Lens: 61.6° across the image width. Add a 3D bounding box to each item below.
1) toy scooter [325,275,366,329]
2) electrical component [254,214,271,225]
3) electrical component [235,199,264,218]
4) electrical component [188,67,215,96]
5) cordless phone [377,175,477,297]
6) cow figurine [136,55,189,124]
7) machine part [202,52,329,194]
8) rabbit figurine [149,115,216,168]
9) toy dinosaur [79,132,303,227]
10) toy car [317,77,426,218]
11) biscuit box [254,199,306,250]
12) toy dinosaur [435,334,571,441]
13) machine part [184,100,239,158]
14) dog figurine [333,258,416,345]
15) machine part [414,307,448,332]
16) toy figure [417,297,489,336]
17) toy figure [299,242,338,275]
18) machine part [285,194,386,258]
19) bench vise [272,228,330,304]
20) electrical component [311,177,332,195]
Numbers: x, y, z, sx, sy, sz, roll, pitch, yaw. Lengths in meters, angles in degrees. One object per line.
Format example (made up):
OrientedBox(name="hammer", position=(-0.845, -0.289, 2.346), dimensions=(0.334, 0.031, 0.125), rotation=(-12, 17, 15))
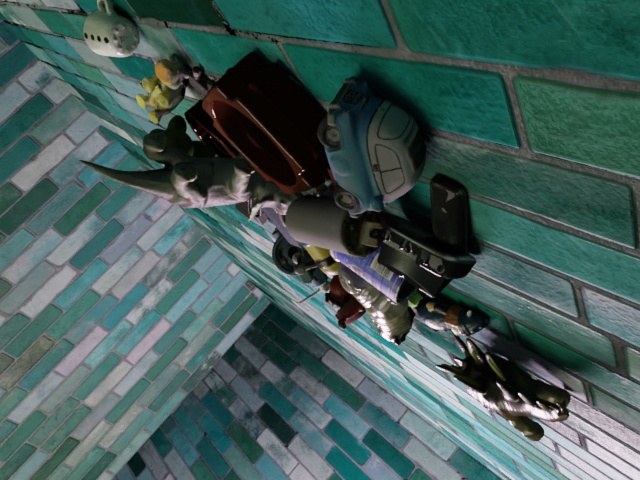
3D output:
OrientedBox(name="toy scooter", position=(0.069, 0.148, 1.316), dimensions=(0.075, 0.135, 0.184), rotation=(49, 167, -35))
OrientedBox(name="electrical component", position=(-0.136, -0.076, 1.321), dimensions=(0.119, 0.075, 0.047), rotation=(40, 169, 26))
OrientedBox(name="electrical component", position=(-0.171, -0.119, 1.252), dimensions=(0.134, 0.058, 0.114), rotation=(36, 147, 25))
OrientedBox(name="electrical component", position=(-0.211, -0.281, 0.987), dimensions=(0.063, 0.021, 0.094), rotation=(42, 167, -1))
OrientedBox(name="cordless phone", position=(0.136, -0.025, 0.724), dimensions=(0.147, 0.089, 0.184), rotation=(34, 154, 34))
OrientedBox(name="cow figurine", position=(-0.287, -0.299, 1.034), dimensions=(0.068, 0.098, 0.167), rotation=(50, 148, -9))
OrientedBox(name="machine part", position=(-0.071, -0.168, 0.806), dimensions=(0.201, 0.087, 0.201), rotation=(46, 168, -15))
OrientedBox(name="rabbit figurine", position=(-0.268, -0.176, 1.075), dimensions=(0.159, 0.121, 0.170), rotation=(57, 176, 17))
OrientedBox(name="toy dinosaur", position=(-0.204, -0.106, 0.986), dimensions=(0.405, 0.131, 0.192), rotation=(1, 148, -9))
OrientedBox(name="toy car", position=(0.068, -0.102, 0.611), dimensions=(0.103, 0.109, 0.161), rotation=(9, 140, 27))
OrientedBox(name="biscuit box", position=(-0.080, -0.064, 1.214), dimensions=(0.063, 0.059, 0.202), rotation=(20, 156, 41))
OrientedBox(name="toy dinosaur", position=(0.316, 0.255, 0.929), dimensions=(0.198, 0.105, 0.471), rotation=(32, 170, -8))
OrientedBox(name="machine part", position=(-0.199, -0.211, 1.112), dimensions=(0.179, 0.056, 0.179), rotation=(40, 168, 10))
OrientedBox(name="dog figurine", position=(0.098, 0.104, 1.004), dimensions=(0.172, 0.121, 0.190), rotation=(38, 149, 24))
OrientedBox(name="machine part", position=(0.214, 0.153, 1.128), dimensions=(0.084, 0.039, 0.139), rotation=(42, 167, -25))
OrientedBox(name="toy figure", position=(0.240, 0.141, 0.976), dimensions=(0.064, 0.057, 0.155), rotation=(4, -175, -28))
OrientedBox(name="toy figure", position=(-0.004, -0.003, 1.138), dimensions=(0.180, 0.089, 0.082), rotation=(44, 175, -19))
OrientedBox(name="machine part", position=(0.018, -0.024, 0.784), dimensions=(0.079, 0.079, 0.243), rotation=(48, 164, -26))
OrientedBox(name="bench vise", position=(-0.043, 0.065, 1.366), dimensions=(0.241, 0.129, 0.223), rotation=(-113, -2, -77))
OrientedBox(name="electrical component", position=(0.020, -0.076, 0.940), dimensions=(0.078, 0.045, 0.102), rotation=(-11, 135, 38))
